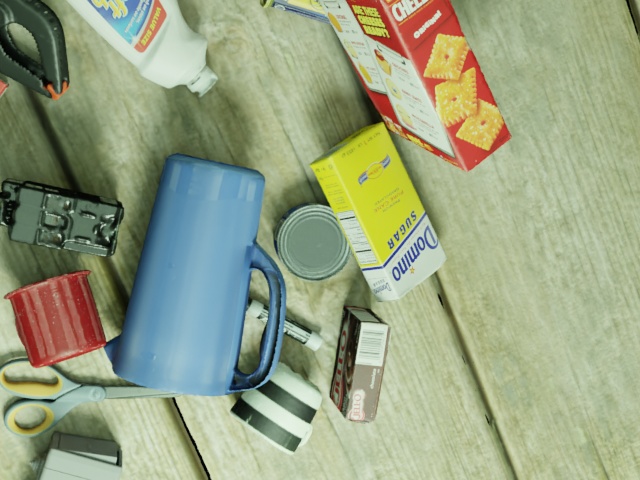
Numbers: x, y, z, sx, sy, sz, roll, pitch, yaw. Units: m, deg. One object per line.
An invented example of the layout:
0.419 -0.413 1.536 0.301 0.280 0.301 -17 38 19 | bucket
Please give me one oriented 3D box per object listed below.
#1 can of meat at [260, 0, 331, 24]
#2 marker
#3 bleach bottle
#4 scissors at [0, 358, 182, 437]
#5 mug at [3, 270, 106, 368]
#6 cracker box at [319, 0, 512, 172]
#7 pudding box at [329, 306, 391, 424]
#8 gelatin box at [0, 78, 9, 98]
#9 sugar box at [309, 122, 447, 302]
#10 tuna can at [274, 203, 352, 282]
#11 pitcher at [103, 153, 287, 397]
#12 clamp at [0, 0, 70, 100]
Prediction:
-0.008 -0.285 1.127 0.083 0.057 0.102 14 106 -15 | can of meat
-0.052 0.089 1.198 0.121 0.020 0.020 30 92 -13 | marker
-0.196 -0.254 1.100 0.102 0.068 0.250 -44 105 0 | bleach bottle
-0.259 0.185 1.177 0.201 0.016 0.096 17 96 -12 | scissors
-0.281 0.087 1.118 0.117 0.093 0.081 -21 85 37 | mug
0.090 -0.189 1.076 0.072 0.164 0.213 -37 124 -9 | cracker box
0.043 0.137 1.186 0.039 0.090 0.113 10 96 -13 | pudding box
-0.378 -0.157 1.097 0.089 0.030 0.073 35 92 -13 | gelatin box
0.067 -0.030 1.171 0.093 0.048 0.176 -36 103 -34 | sugar box
-0.008 0.001 1.185 0.086 0.034 0.086 -1 98 -10 | tuna can
-0.121 0.039 1.122 0.149 0.145 0.243 10 94 -32 | pitcher
-0.331 -0.231 1.077 0.165 0.036 0.210 -16 116 23 | clamp
